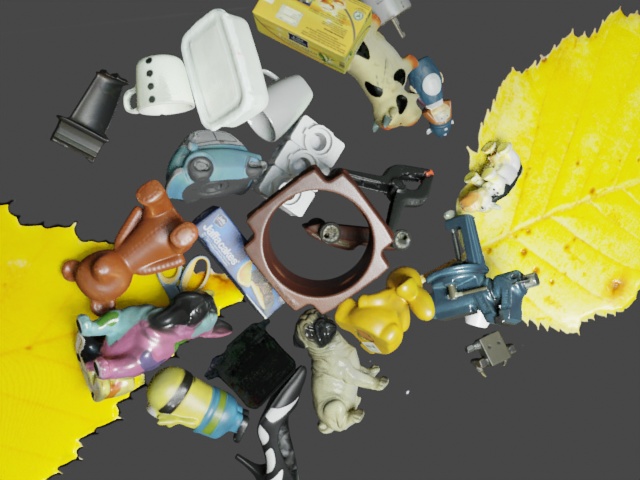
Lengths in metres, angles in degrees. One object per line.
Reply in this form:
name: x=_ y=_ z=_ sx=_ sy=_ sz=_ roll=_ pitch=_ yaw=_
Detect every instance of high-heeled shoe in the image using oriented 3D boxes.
high-heeled shoe: x=-0.047 y=0.352 z=0.954 sx=0.145 sy=0.086 sz=0.248 roll=32 pitch=103 yaw=-1

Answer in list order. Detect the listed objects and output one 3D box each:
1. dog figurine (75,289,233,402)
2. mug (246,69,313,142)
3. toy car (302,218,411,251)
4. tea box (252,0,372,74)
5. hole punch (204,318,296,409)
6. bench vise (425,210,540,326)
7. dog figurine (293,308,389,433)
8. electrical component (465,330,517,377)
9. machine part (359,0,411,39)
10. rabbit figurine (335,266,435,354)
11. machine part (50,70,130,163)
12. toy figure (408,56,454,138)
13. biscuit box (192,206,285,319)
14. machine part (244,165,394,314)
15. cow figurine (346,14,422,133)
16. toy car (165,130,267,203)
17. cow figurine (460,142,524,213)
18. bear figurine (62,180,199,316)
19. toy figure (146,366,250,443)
dog figurine: x=-0.254 y=0.152 z=0.839 sx=0.219 sy=0.191 sz=0.108 roll=-15 pitch=62 yaw=-33
mug: x=-0.073 y=-0.235 z=0.897 sx=0.107 sy=0.081 sz=0.109 roll=-41 pitch=97 yaw=-22
toy car: x=0.067 y=-0.006 z=0.964 sx=0.202 sy=0.089 sz=0.053 roll=4 pitch=99 yaw=-21
tea box: x=-0.011 y=-0.357 z=0.872 sx=0.170 sy=0.068 sz=0.098 roll=29 pitch=86 yaw=4
hole punch: x=-0.111 y=0.217 z=0.934 sx=0.142 sy=0.092 sz=0.116 roll=-44 pitch=80 yaw=-8
bench vise: x=0.289 y=0.048 z=1.014 sx=0.129 sy=0.224 sz=0.240 roll=9 pitch=65 yaw=-38
dog figurine: x=0.002 y=0.237 z=0.974 sx=0.190 sy=0.121 sz=0.172 roll=39 pitch=77 yaw=-6
electrical component: x=0.359 y=0.238 z=1.130 sx=0.102 sy=0.045 sz=0.078 roll=-26 pitch=76 yaw=-19
machine part: x=0.086 y=-0.459 z=0.925 sx=0.079 sy=0.079 sz=0.243 roll=-36 pitch=107 yaw=-14
rabbit figurine: x=0.131 y=0.111 z=0.984 sx=0.122 sy=0.162 sz=0.173 roll=45 pitch=62 yaw=-8
machine part: x=-0.344 y=-0.194 z=0.814 sx=0.084 sy=0.039 sz=0.139 roll=31 pitch=87 yaw=-16
toy figure: x=0.210 y=-0.263 z=1.009 sx=0.064 sy=0.058 sz=0.154 roll=-19 pitch=108 yaw=22
biscuit box: x=-0.136 y=0.037 z=0.906 sx=0.059 sy=0.063 sz=0.202 roll=-41 pitch=109 yaw=-13
machine part: x=-0.002 y=-0.003 z=0.855 sx=0.201 sy=0.087 sz=0.201 roll=-37 pitch=102 yaw=10
cow figurine: x=0.109 y=-0.280 z=0.951 sx=0.194 sy=0.085 sz=0.127 roll=45 pitch=82 yaw=-16
toy car: x=-0.172 y=-0.126 z=0.856 sx=0.162 sy=0.109 sz=0.103 roll=-12 pitch=76 yaw=-27
cow figurine: x=0.341 y=-0.107 z=1.064 sx=0.098 sy=0.068 sz=0.167 roll=41 pitch=74 yaw=-27
bear figurine: x=-0.292 y=0.018 z=0.815 sx=0.196 sy=0.132 sz=0.120 roll=-36 pitch=85 yaw=-18
toy figure: x=-0.203 y=0.274 z=0.900 sx=0.180 sy=0.082 sz=0.089 roll=25 pitch=76 yaw=-17
